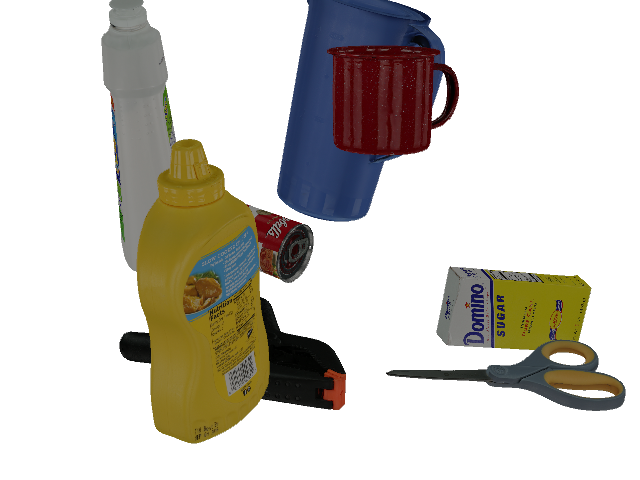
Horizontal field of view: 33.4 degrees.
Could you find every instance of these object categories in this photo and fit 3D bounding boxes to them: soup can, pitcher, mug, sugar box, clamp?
[{"bbox_3d":[-0.068,0.000,1.198,0.102,0.068,0.068,20,10,29],"label":"soup can"},{"bbox_3d":[0.036,-0.145,1.169,0.145,0.243,0.149,10,20,-9],"label":"pitcher"},{"bbox_3d":[0.062,-0.118,0.886,0.117,0.081,0.093,-7,16,-25],"label":"mug"},{"bbox_3d":[0.239,0.087,1.323,0.176,0.093,0.048,3,19,-16],"label":"sugar box"},{"bbox_3d":[-0.048,0.096,0.929,0.210,0.036,0.164,14,22,38],"label":"clamp"}]

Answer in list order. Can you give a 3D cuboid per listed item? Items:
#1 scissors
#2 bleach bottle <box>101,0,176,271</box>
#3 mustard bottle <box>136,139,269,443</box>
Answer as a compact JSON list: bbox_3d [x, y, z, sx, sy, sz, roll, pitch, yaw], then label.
[{"bbox_3d":[0.161,0.107,0.924,0.202,0.016,0.096,10,29,6],"label":"scissors"},{"bbox_3d":[-0.158,-0.098,0.954,0.068,0.251,0.102,-7,36,-7],"label":"bleach bottle"},{"bbox_3d":[-0.076,0.027,0.682,0.058,0.192,0.096,14,31,30],"label":"mustard bottle"}]
